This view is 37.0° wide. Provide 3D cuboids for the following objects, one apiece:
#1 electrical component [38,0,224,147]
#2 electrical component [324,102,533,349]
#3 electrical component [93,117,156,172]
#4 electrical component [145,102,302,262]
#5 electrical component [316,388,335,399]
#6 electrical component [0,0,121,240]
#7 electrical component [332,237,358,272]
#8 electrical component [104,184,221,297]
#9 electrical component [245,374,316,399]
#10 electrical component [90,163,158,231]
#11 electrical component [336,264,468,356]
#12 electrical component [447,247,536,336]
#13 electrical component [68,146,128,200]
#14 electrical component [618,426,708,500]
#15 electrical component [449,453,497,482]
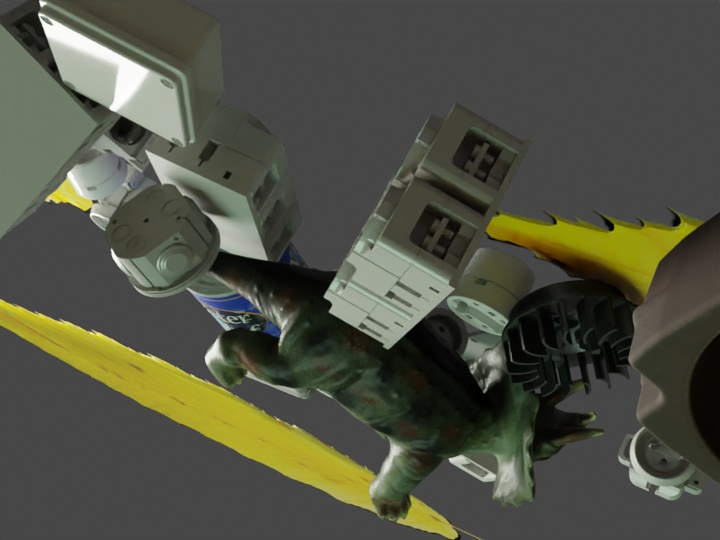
[{"bbox_3d":[-0.153,-0.149,0.737,0.109,0.056,0.108,28,162,4],"label":"electrical component"},{"bbox_3d":[0.036,-0.024,0.709,0.060,0.105,0.186,30,162,-2],"label":"electrical component"},{"bbox_3d":[-0.209,-0.124,0.913,0.081,0.042,0.064,42,162,-33],"label":"electrical component"},{"bbox_3d":[-0.103,-0.069,0.869,0.089,0.061,0.150,25,162,13],"label":"electrical component"},{"bbox_3d":[-0.016,0.105,1.202,0.099,0.064,0.099,26,162,9],"label":"electrical component"},{"bbox_3d":[-0.272,-0.117,0.858,0.105,0.060,0.186,47,130,-8],"label":"electrical component"},{"bbox_3d":[0.000,0.000,0.924,0.040,0.046,0.040,26,162,9],"label":"electrical component"},{"bbox_3d":[-0.154,-0.023,0.835,0.080,0.080,0.051,16,153,35],"label":"electrical component"},{"bbox_3d":[-0.095,0.097,1.278,0.113,0.078,0.057,17,156,33],"label":"electrical component"},{"bbox_3d":[-0.235,-0.065,1.087,0.058,0.057,0.078,23,161,19],"label":"electrical component"},{"bbox_3d":[0.028,0.045,0.993,0.138,0.052,0.073,30,162,-4],"label":"electrical component"},{"bbox_3d":[0.101,0.015,0.812,0.055,0.047,0.055,26,162,9],"label":"electrical component"},{"bbox_3d":[-0.256,-0.102,1.023,0.055,0.055,0.047,21,156,24],"label":"electrical component"},{"bbox_3d":[0.269,0.167,0.952,0.078,0.058,0.057,22,163,22],"label":"electrical component"},{"bbox_3d":[0.093,0.139,1.088,0.150,0.089,0.062,31,162,-5],"label":"electrical component"}]
